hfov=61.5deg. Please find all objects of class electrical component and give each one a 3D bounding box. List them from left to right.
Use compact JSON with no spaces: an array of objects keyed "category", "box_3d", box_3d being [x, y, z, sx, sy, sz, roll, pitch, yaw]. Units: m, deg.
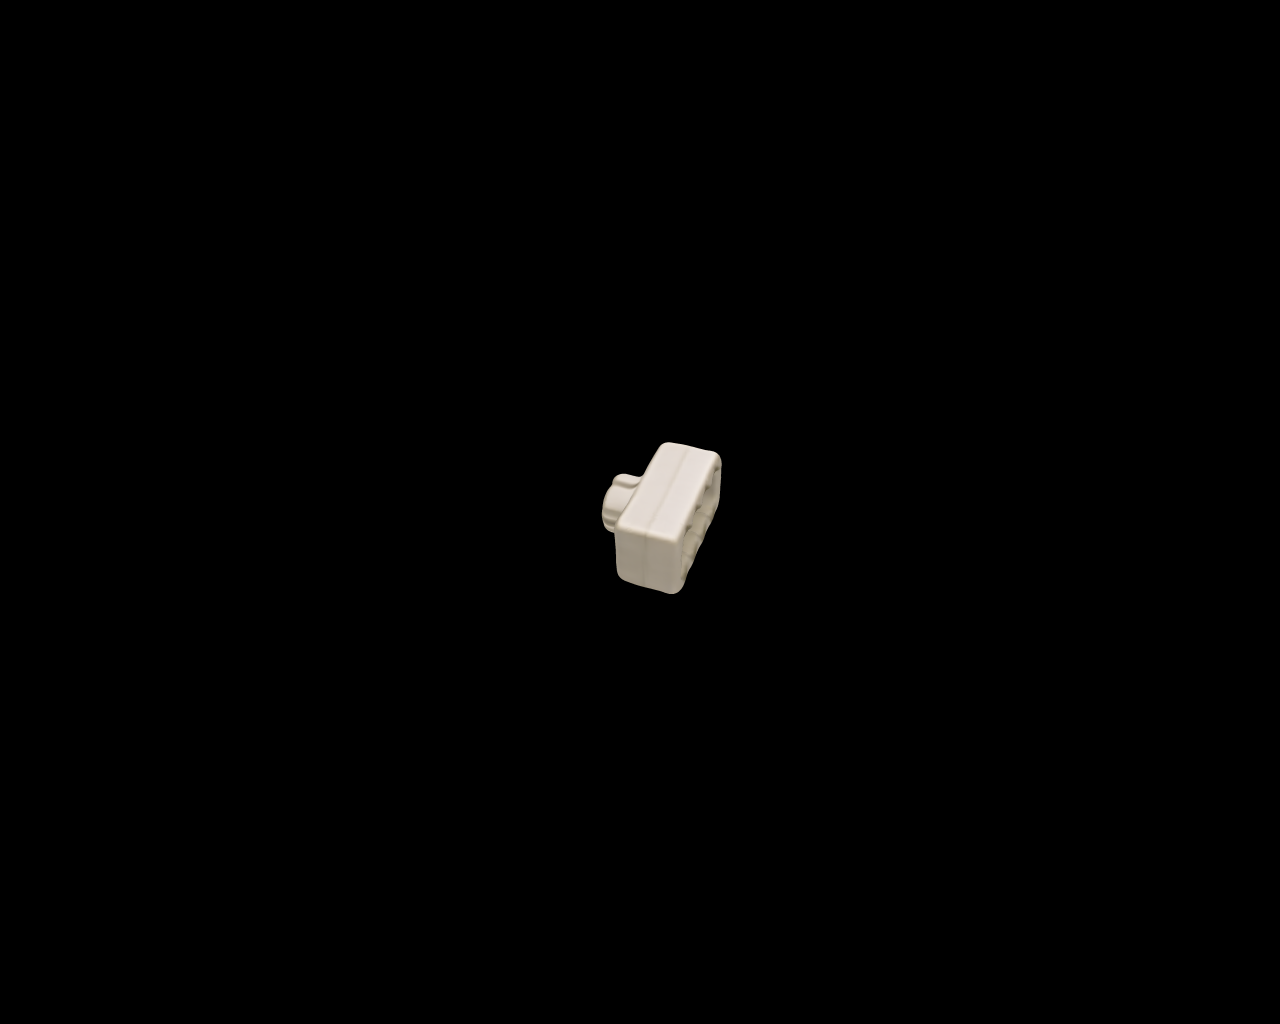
[{"category":"electrical component","box_3d":[0.001,-0.003,0.650,0.076,0.047,0.083,15,47,15]}]
